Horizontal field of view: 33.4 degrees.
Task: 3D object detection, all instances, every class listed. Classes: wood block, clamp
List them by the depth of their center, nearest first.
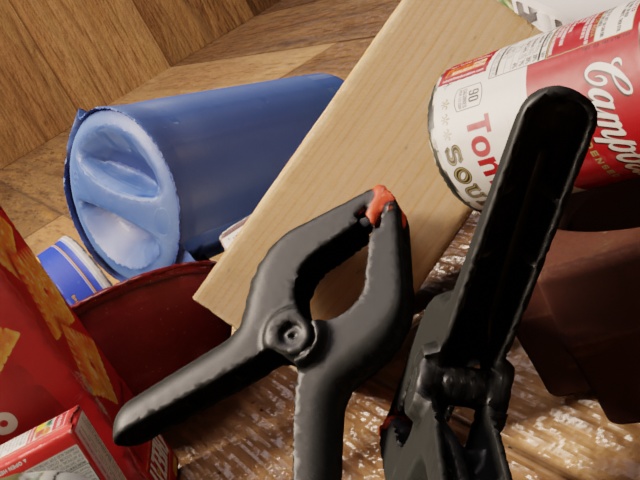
[{"bbox_3d":[0.055,0.046,0.401,0.210,0.036,0.164,110,174,-77],"label":"clamp"},{"bbox_3d":[-0.003,0.058,0.482,0.171,0.120,0.039,-51,-20,-3],"label":"clamp"},{"bbox_3d":[0.034,-0.029,0.563,0.206,0.091,0.090,-55,-4,0],"label":"wood block"}]

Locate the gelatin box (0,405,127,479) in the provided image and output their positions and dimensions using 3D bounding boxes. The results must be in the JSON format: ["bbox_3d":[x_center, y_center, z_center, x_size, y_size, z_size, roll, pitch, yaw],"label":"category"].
[{"bbox_3d":[-0.127,0.136,0.518,0.073,0.089,0.030,-28,17,4],"label":"gelatin box"}]

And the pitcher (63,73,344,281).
[{"bbox_3d":[-0.061,-0.052,0.835,0.145,0.149,0.242,2,17,44],"label":"pitcher"}]

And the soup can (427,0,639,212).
[{"bbox_3d":[0.103,-0.053,0.434,0.102,0.068,0.068,-14,23,42],"label":"soup can"}]

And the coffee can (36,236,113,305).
[{"bbox_3d":[-0.222,0.077,0.809,0.140,0.103,0.103,-36,19,-19],"label":"coffee can"}]

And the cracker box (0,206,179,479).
[{"bbox_3d":[-0.196,0.089,0.549,0.164,0.213,0.072,-29,19,4],"label":"cracker box"}]

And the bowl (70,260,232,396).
[{"bbox_3d":[-0.113,0.077,0.652,0.162,0.055,0.162,-27,-16,-9],"label":"bowl"}]

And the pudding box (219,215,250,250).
[{"bbox_3d":[-0.005,0.001,0.709,0.113,0.090,0.039,-30,62,-8],"label":"pudding box"}]
